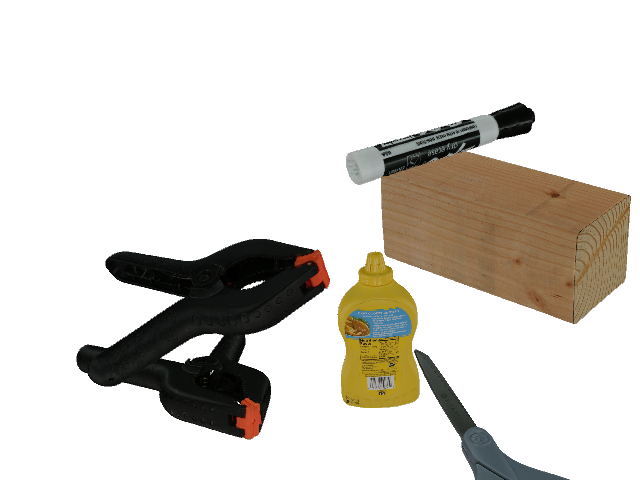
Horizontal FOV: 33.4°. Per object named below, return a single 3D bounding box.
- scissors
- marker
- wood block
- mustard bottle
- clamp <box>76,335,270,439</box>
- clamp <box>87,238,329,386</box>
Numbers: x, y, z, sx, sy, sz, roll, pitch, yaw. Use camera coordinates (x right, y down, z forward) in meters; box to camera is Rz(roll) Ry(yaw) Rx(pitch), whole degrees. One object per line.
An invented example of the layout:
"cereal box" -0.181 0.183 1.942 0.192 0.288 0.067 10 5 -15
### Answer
"scissors" 0.116 0.129 0.643 0.096 0.016 0.201 2 32 -4
"marker" 0.072 -0.057 0.616 0.121 0.020 0.020 -18 6 -20
"wood block" 0.163 -0.013 0.967 0.206 0.090 0.090 20 37 38
"mustard bottle" 0.069 0.106 1.287 0.096 0.192 0.058 -3 20 2
"clamp" -0.097 0.118 0.931 0.164 0.036 0.210 -8 17 -36
"clamp" -0.081 0.045 0.729 0.172 0.120 0.039 -9 -43 17
